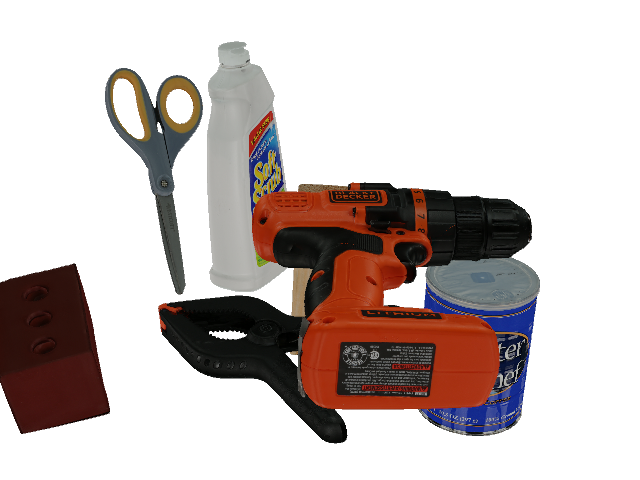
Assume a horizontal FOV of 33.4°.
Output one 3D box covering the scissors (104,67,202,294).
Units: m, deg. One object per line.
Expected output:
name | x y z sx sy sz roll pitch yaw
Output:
scissors | -0.125 -0.061 0.936 0.096 0.202 0.016 -23 -1 -29

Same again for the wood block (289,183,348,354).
wood block | 0.009 0.039 1.388 0.090 0.206 0.091 3 23 0

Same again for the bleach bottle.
bleach bottle | -0.082 -0.079 1.114 0.068 0.251 0.102 11 30 31

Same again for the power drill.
power drill | 0.052 0.025 0.640 0.184 0.057 0.187 -1 27 -3

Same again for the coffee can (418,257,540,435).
coffee can | 0.144 0.094 0.992 0.103 0.140 0.103 1 26 -1

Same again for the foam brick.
foam brick | -0.156 0.062 0.615 0.053 0.051 0.078 -14 42 -11

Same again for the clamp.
clamp | -0.036 0.083 0.898 0.210 0.036 0.164 16 36 24
